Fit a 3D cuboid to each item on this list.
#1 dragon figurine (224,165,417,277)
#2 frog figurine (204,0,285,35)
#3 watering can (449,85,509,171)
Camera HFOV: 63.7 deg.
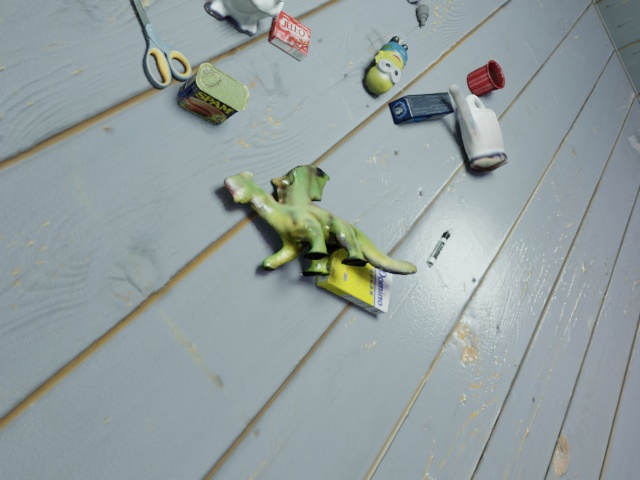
[{"bbox_3d":[0.003,-0.051,1.004,0.409,0.120,0.248,8,59,-31],"label":"dragon figurine"},{"bbox_3d":[-0.129,-0.487,0.998,0.136,0.158,0.125,40,54,-26],"label":"frog figurine"},{"bbox_3d":[0.438,-0.305,1.440,0.348,0.103,0.226,0,76,-57],"label":"watering can"}]
